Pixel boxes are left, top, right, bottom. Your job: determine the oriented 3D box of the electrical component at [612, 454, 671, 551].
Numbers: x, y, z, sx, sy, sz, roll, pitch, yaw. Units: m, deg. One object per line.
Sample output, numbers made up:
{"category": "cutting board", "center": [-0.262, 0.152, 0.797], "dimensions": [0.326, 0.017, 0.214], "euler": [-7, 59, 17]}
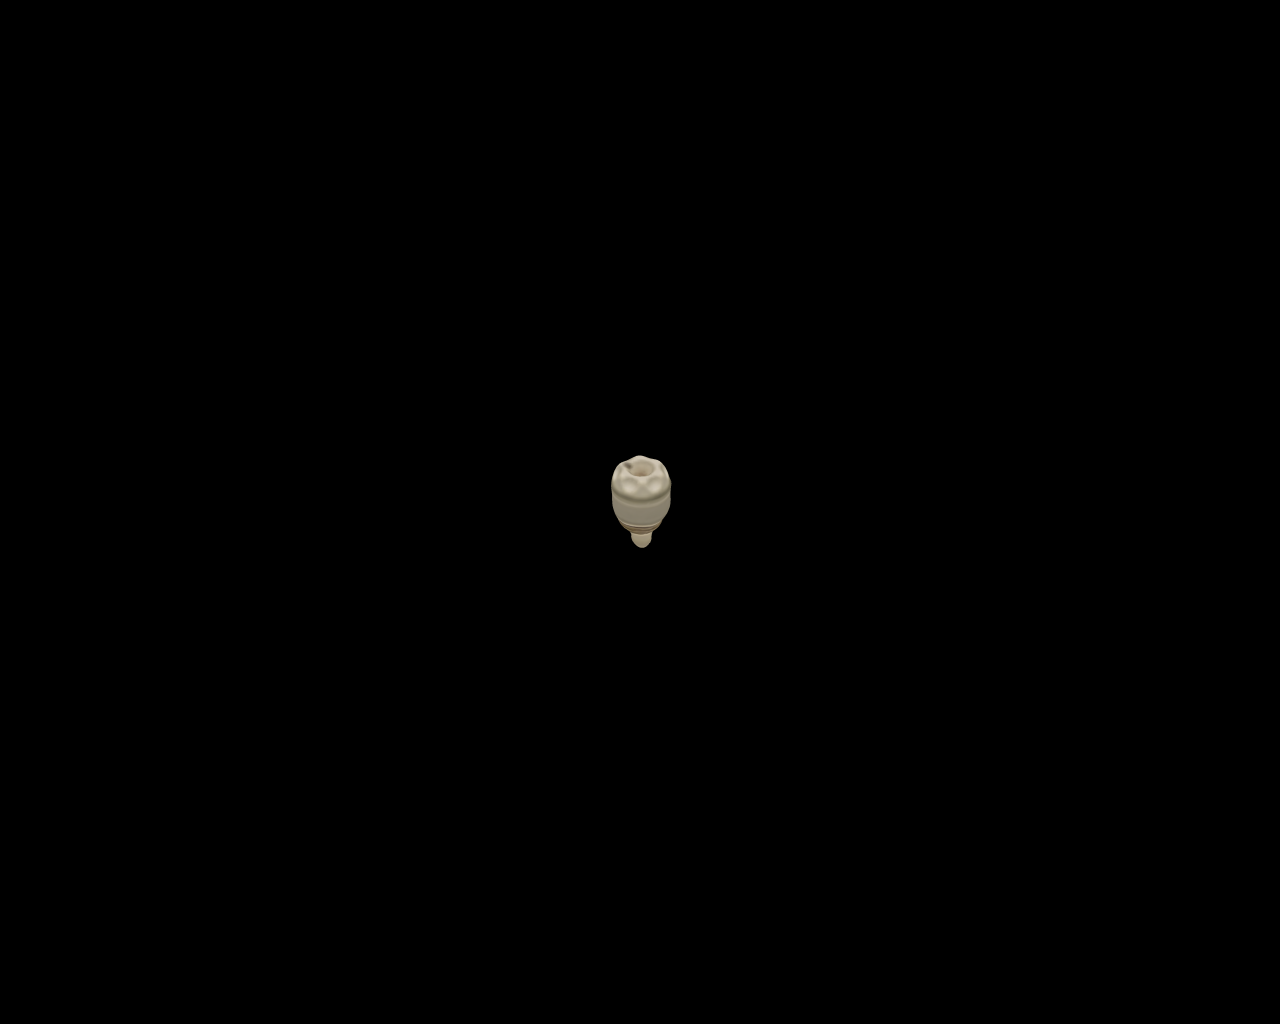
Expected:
{"category": "electrical component", "center": [0.001, -0.003, 0.650], "dimensions": [0.035, 0.061, 0.035], "euler": [0, 39, 0]}
